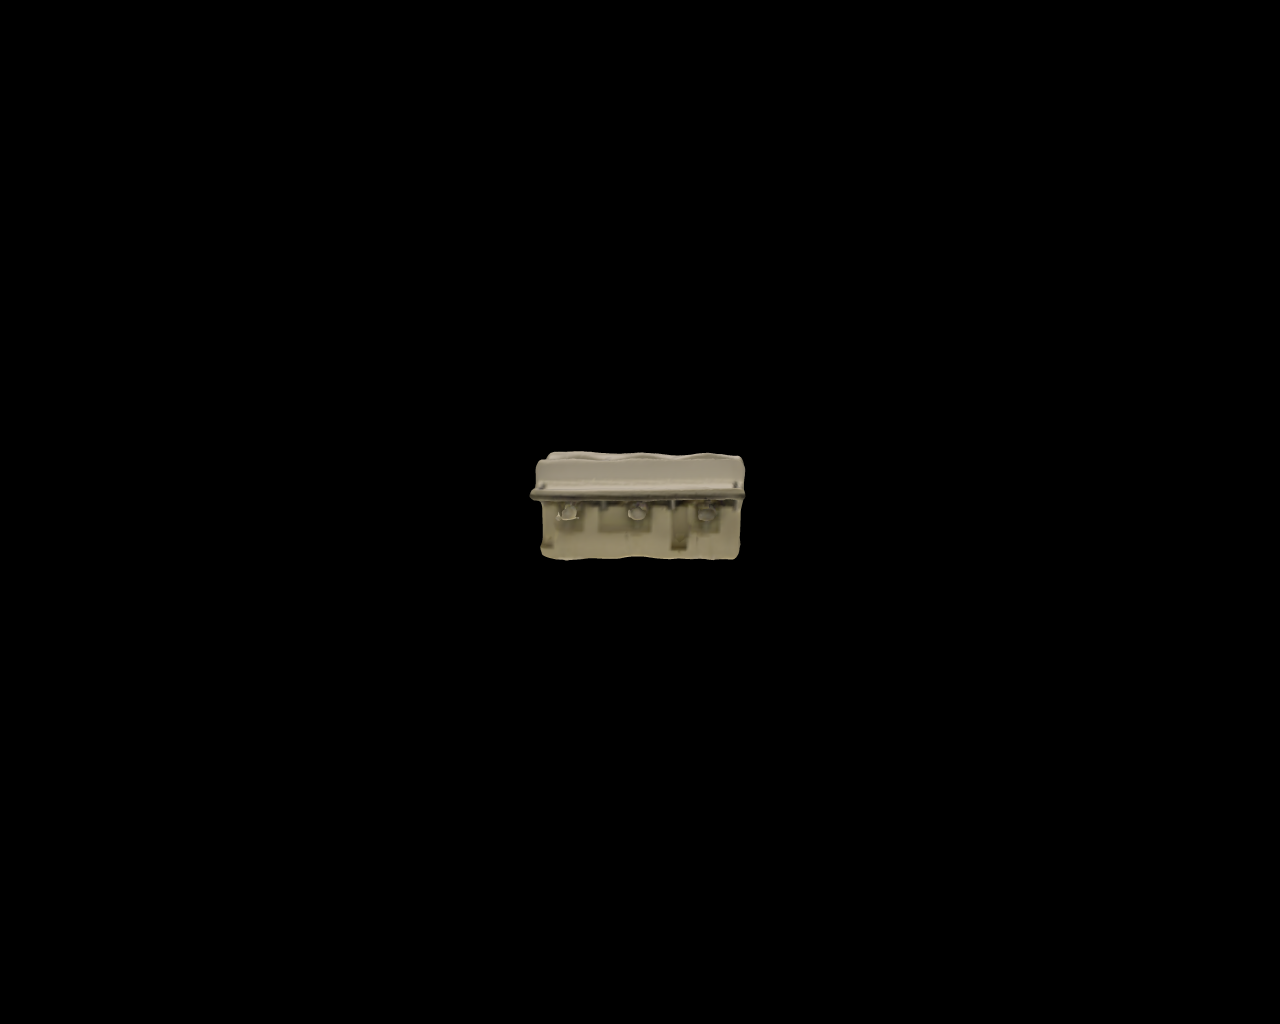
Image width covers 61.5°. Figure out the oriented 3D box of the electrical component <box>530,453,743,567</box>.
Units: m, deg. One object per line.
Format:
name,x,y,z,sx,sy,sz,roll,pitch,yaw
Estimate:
electrical component,0.001,-0.003,0.650,0.121,0.063,0.079,1,8,5
